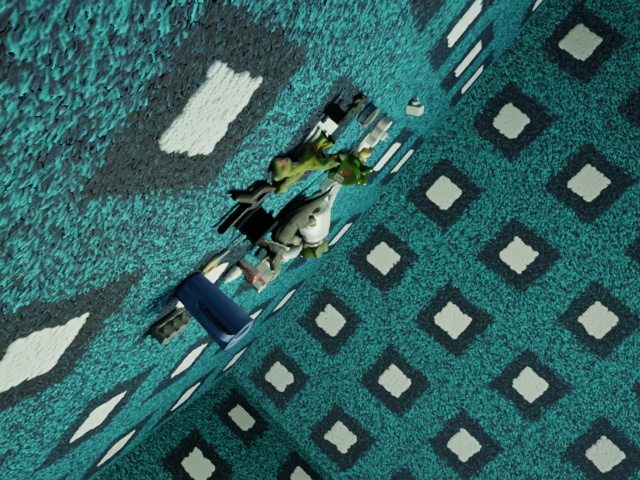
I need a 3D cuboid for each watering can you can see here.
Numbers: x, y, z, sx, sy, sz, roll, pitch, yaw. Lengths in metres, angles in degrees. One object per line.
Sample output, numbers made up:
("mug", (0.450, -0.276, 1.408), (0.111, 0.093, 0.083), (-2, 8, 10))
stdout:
("watering can", (0.007, -0.111, 2.199), (0.354, 0.104, 0.219), (-42, 144, -47))

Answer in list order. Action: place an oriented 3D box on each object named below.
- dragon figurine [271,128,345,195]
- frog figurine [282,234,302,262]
("dragon figurine", (-0.048, -0.225, 1.615), (0.241, 0.123, 0.410), (-32, 173, 11))
("frog figurine", (-0.147, 0.047, 2.180), (0.141, 0.122, 0.156), (-81, -168, -54))
